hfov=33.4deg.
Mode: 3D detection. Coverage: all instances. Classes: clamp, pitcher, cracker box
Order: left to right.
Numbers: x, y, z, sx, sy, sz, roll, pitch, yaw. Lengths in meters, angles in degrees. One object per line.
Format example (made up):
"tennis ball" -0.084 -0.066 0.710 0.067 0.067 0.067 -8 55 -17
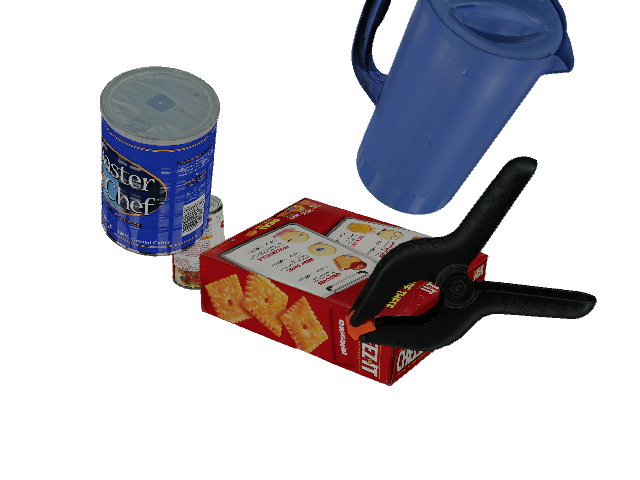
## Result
"cracker box" 0.021 0.041 0.985 0.214 0.072 0.163 19 31 32
"pitcher" 0.109 -0.141 0.999 0.144 0.149 0.243 -8 -33 -26
"clamp" 0.103 0.034 0.738 0.171 0.120 0.039 -33 5 9

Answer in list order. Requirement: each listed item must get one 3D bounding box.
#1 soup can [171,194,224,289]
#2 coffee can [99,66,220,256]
"soup can" -0.152 0.000 1.320 0.068 0.102 0.068 0 26 0
"coffee can" -0.147 -0.070 0.964 0.102 0.140 0.103 6 44 -6
